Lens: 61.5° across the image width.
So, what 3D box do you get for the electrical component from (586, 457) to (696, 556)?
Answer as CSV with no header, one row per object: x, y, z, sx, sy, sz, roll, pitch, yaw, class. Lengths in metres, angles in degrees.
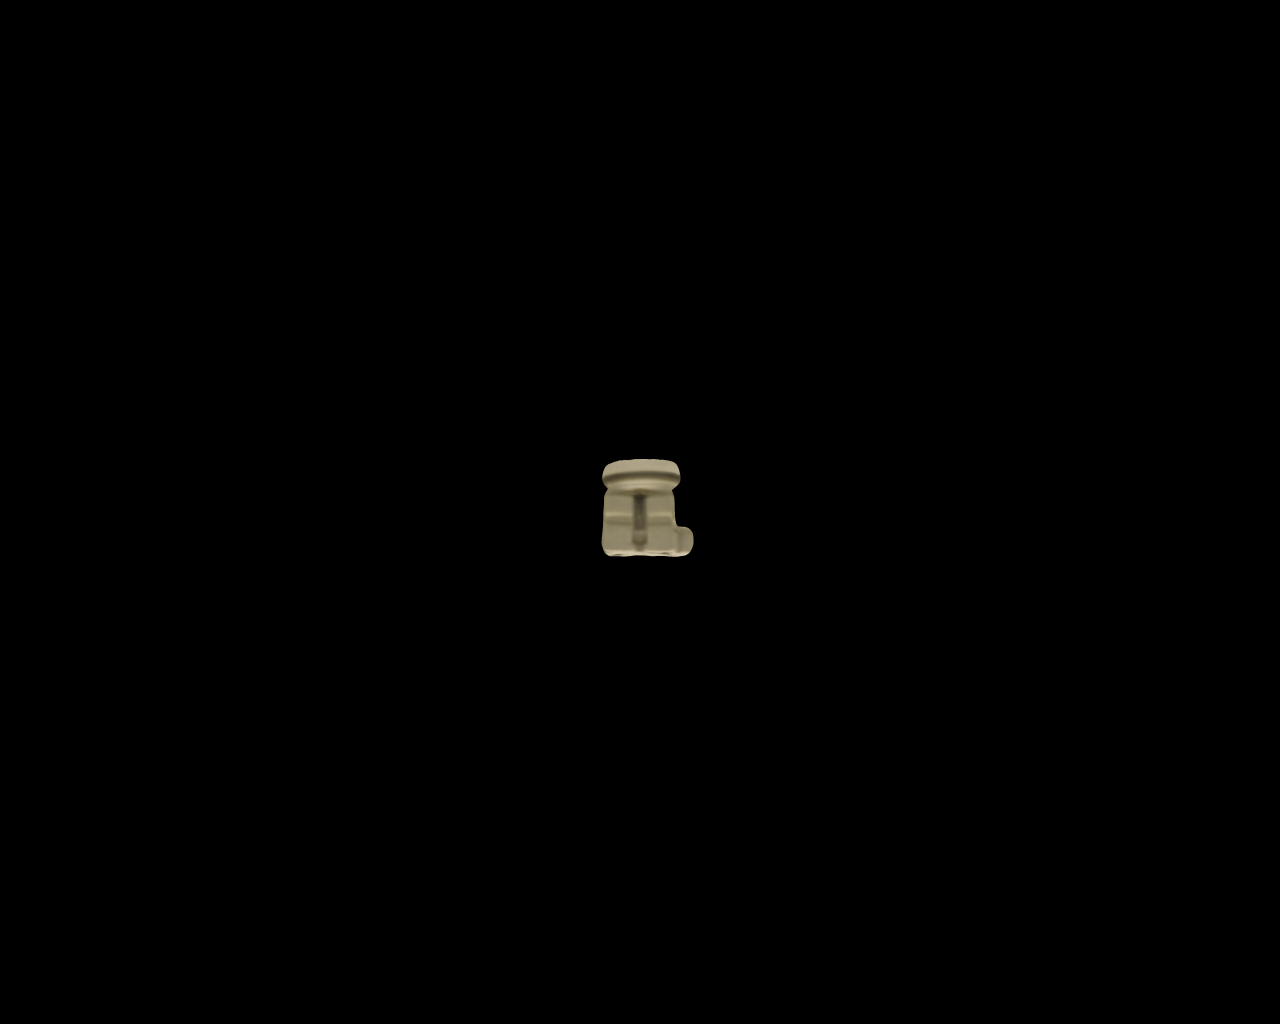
0.001,-0.003,0.650,0.066,0.055,0.048,0,-7,0,electrical component
